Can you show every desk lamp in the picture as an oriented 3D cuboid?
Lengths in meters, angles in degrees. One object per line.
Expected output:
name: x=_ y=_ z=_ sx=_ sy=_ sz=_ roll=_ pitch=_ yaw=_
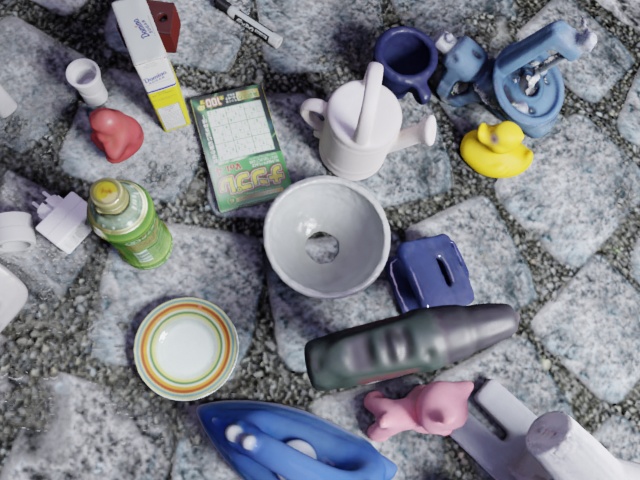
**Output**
desk lamp: x=0.276 y=0.264 z=0.656 sx=0.203 sy=0.213 sz=0.118 roll=42 pitch=75 yaw=6

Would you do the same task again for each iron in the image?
iron: x=-0.035 y=0.255 z=0.662 sx=0.258 sy=0.141 sz=0.119 roll=26 pitch=74 yaw=1

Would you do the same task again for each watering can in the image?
watering can: x=0.064 y=-0.160 z=0.755 sx=0.173 sy=0.194 sz=0.101 roll=-8 pitch=76 yaw=-8

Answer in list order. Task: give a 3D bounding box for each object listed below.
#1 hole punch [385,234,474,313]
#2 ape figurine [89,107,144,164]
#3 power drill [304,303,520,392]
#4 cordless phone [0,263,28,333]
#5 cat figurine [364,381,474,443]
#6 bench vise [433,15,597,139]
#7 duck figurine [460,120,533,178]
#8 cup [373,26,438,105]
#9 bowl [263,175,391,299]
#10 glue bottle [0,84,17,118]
hole punch: x=0.151 y=0.046 z=0.763 sx=0.101 sy=0.091 sz=0.108 roll=-19 pitch=78 yaw=-11
ape figurine: x=-0.280 y=-0.147 z=0.767 sx=0.076 sy=0.092 sz=0.078 roll=-5 pitch=76 yaw=-7
power drill: x=0.092 y=0.125 z=0.675 sx=0.230 sy=0.208 sz=0.075 roll=-13 pitch=77 yaw=-9
cordless phone: x=-0.433 y=0.072 z=0.644 sx=0.094 sy=0.185 sz=0.148 roll=37 pitch=75 yaw=5
cat figurine: x=0.124 y=0.211 z=0.703 sx=0.128 sy=0.117 sz=0.067 roll=-9 pitch=76 yaw=-8
bench vise: x=0.257 y=-0.230 z=0.781 sx=0.207 sy=0.219 sz=0.121 roll=12 pitch=74 yaw=-3
duck figurine: x=0.264 y=-0.138 z=0.827 sx=0.104 sy=0.086 sz=0.077 roll=20 pitch=74 yaw=0
cup: x=0.122 y=-0.236 z=0.833 sx=0.092 sy=0.095 sz=0.117 roll=-23 pitch=79 yaw=-11
bowl: x=0.007 y=0.003 z=0.768 sx=0.167 sy=0.074 sz=0.167 roll=2 pitch=75 yaw=-6
glue bottle: x=-0.452 y=-0.222 z=0.726 sx=0.078 sy=0.173 sz=0.037 roll=36 pitch=75 yaw=4
